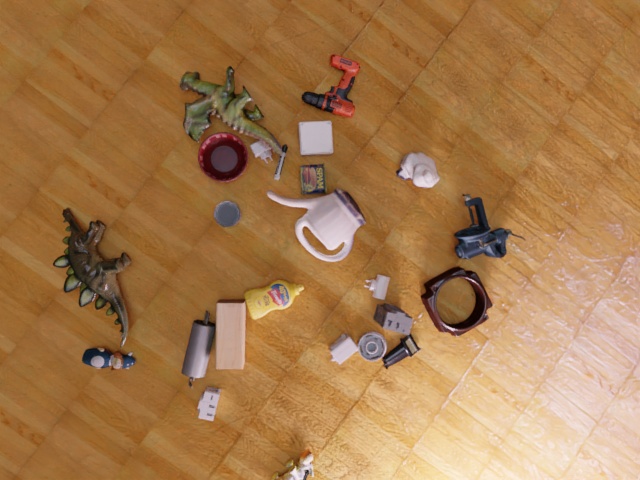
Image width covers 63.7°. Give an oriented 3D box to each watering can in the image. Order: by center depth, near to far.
[{"bbox_3d":[0.005,-0.084,1.670,0.224,0.105,0.343,-40,112,0],"label":"watering can"}]

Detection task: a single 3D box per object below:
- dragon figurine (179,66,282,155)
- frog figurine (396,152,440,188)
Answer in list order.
[{"bbox_3d":[-0.316,-0.395,1.648,0.243,0.121,0.414,-30,78,-3],"label":"dragon figurine"},{"bbox_3d":[0.336,-0.234,1.701,0.137,0.159,0.123,44,85,-4],"label":"frog figurine"}]
